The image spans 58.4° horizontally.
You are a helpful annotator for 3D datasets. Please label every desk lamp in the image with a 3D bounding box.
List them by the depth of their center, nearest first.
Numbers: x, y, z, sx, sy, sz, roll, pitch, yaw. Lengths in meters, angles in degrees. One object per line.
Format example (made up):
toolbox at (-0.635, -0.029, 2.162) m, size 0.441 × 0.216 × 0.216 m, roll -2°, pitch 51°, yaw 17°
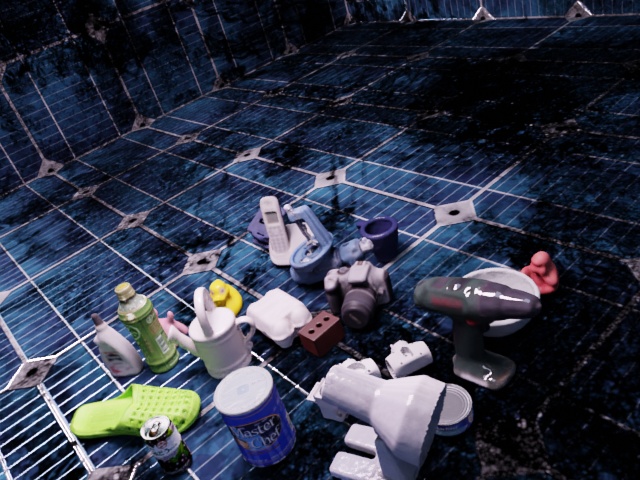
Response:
desk lamp at (0.093, 0.278, 0.843) m, size 0.202 × 0.214 × 0.118 m, roll 3°, pitch 37°, yaw 31°

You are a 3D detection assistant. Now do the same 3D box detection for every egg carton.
egg carton at (-0.089, 0.169, 1.250) m, size 0.107 × 0.069 × 0.149 m, roll -35°, pitch 35°, yaw -26°

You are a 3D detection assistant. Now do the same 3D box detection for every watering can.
watering can at (-0.223, 0.186, 1.170) m, size 0.173 × 0.194 × 0.100 m, roll -27°, pitch 32°, yaw -14°

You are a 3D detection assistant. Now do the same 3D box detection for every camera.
camera at (0.071, 0.116, 1.220) m, size 0.142 × 0.101 × 0.137 m, roll -5°, pitch 34°, yaw 21°

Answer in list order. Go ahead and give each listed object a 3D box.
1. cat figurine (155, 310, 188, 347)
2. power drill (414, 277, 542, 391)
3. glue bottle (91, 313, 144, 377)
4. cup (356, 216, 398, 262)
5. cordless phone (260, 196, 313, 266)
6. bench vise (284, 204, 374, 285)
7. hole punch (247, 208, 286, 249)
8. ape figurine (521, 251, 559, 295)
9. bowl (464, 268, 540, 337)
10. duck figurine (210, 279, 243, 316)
cat figurine at (-0.385, 0.188, 1.326) m, size 0.127 × 0.118 × 0.067 m, roll -4°, pitch 34°, yaw 22°
power drill at (0.269, 0.148, 0.963) m, size 0.228 × 0.209 × 0.076 m, roll 15°, pitch 44°, yaw 42°
glue bottle at (-0.454, 0.226, 1.246) m, size 0.078 × 0.173 × 0.037 m, roll -10°, pitch 32°, yaw 13°
cup at (0.139, 0.001, 1.373) m, size 0.117 × 0.095 × 0.092 m, roll 16°, pitch 45°, yaw 43°
cordless phone at (-0.072, -0.029, 1.442) m, size 0.147 × 0.185 × 0.094 m, roll -7°, pitch 33°, yaw 17°
bench vise at (0.011, -0.001, 1.321) m, size 0.207 × 0.220 × 0.121 m, roll -17°, pitch 31°, yaw 3°
hole punch at (-0.143, -0.040, 1.587) m, size 0.101 × 0.091 × 0.108 m, roll -38°, pitch 36°, yaw -29°
ape figurine at (0.434, 0.063, 1.126) m, size 0.076 × 0.092 × 0.077 m, roll -26°, pitch 32°, yaw -12°
bowl at (0.331, 0.131, 1.088) m, size 0.167 × 0.075 × 0.167 m, roll -13°, pitch 31°, yaw 8°
duck figurine at (-0.232, 0.132, 1.366) m, size 0.077 × 0.086 × 0.104 m, roll -13°, pitch 31°, yaw 8°
